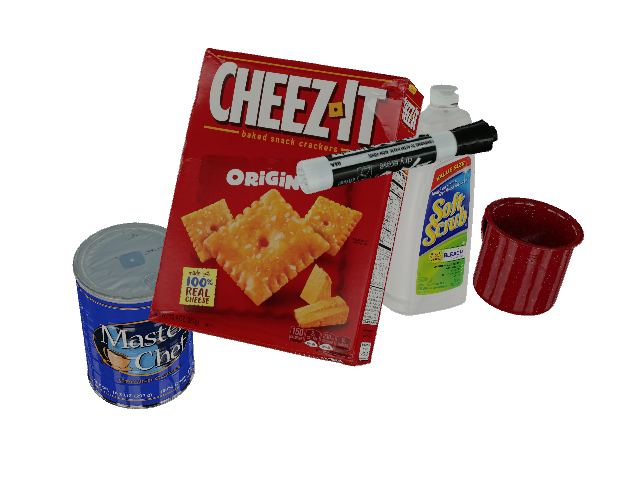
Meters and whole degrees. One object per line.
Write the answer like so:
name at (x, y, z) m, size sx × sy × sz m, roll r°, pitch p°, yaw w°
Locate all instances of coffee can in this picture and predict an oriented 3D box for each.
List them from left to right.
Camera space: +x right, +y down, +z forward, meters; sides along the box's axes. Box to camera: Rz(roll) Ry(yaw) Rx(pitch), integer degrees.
coffee can at (-0.168, 0.069, 0.977) m, size 0.103 × 0.140 × 0.103 m, roll 2°, pitch 40°, yaw -2°

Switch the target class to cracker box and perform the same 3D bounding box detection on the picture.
cracker box at (-0.025, -0.026, 0.806) m, size 0.164 × 0.214 × 0.072 m, roll 11°, pitch -2°, yaw 15°

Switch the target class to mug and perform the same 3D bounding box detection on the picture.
mug at (0.186, 0.011, 1.015) m, size 0.093 × 0.081 × 0.117 m, roll -7°, pitch 35°, yaw -26°

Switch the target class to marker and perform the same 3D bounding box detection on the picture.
marker at (0.046, -0.048, 0.607) m, size 0.121 × 0.020 × 0.020 m, roll -14°, pitch 4°, yaw -17°

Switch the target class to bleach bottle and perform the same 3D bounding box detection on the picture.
bleach bottle at (0.123, -0.047, 1.192) m, size 0.102 × 0.251 × 0.068 m, roll -9°, pitch 23°, yaw -27°
